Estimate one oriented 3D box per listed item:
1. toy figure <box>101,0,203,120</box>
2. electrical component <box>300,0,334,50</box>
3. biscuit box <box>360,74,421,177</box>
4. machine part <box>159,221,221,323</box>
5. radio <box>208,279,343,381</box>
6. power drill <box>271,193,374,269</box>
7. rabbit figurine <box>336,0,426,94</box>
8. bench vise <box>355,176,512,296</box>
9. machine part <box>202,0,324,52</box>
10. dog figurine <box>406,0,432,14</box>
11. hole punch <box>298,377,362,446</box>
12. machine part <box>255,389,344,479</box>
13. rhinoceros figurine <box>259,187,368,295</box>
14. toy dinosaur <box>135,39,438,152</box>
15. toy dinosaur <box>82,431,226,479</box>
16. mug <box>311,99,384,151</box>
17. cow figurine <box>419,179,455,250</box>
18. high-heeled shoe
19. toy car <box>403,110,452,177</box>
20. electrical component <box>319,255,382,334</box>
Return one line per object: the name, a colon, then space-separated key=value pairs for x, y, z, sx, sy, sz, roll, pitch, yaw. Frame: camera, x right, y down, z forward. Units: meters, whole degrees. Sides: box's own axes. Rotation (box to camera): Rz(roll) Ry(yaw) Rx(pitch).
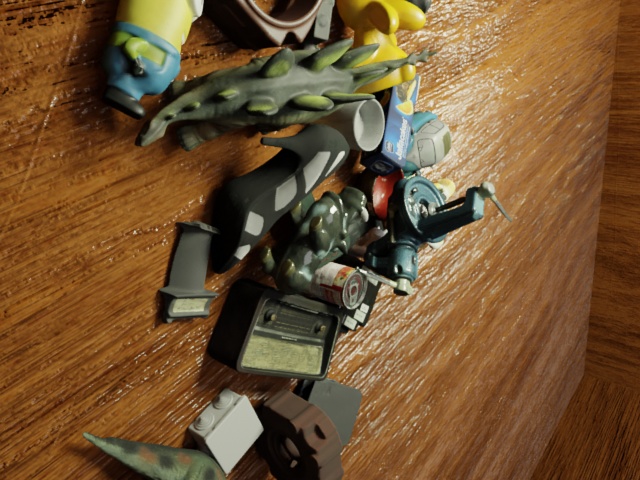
toy figure: x=-0.188 y=-0.225 z=0.586 sx=0.089 sy=0.082 sz=0.180 roll=30 pitch=80 yaw=-49
electrical component: x=-0.002 y=-0.322 z=0.803 sx=0.045 sy=0.078 sz=0.102 roll=4 pitch=93 yaw=-28
biscuit box: x=0.124 y=-0.212 z=0.943 sx=0.059 sy=0.063 sz=0.202 roll=26 pitch=63 yaw=-30
machine part: x=-0.172 y=0.043 z=0.725 sx=0.084 sy=0.039 sz=0.138 roll=2 pitch=102 yaw=-43
radio: x=-0.060 y=0.147 z=0.865 sx=0.229 sy=0.073 sz=0.131 roll=25 pitch=82 yaw=-52
power drill: x=-0.006 y=-0.054 z=0.870 sx=0.232 sy=0.086 sz=0.207 roll=-37 pitch=134 yaw=-31
rabbit figurine: x=0.079 y=-0.324 z=0.855 sx=0.122 sy=0.162 sz=0.173 roll=-24 pitch=102 yaw=-32
bench vise: x=0.178 y=-0.024 z=0.886 sx=0.128 sy=0.241 sz=0.224 roll=39 pitch=50 yaw=-25
machine part: x=-0.075 y=-0.363 z=0.681 sx=0.200 sy=0.087 sz=0.201 roll=37 pitch=70 yaw=-49
dog figurine: x=0.130 y=-0.475 z=0.885 sx=0.219 sy=0.109 sz=0.191 roll=-18 pitch=93 yaw=-62
hole punch: x=-0.001 y=0.308 z=0.994 sx=0.115 sy=0.092 sz=0.142 roll=26 pitch=80 yaw=-30
machine part: x=-0.040 y=0.335 z=0.876 sx=0.056 sy=0.180 sz=0.179 roll=-25 pitch=120 yaw=-41
rhinoceros figurine: x=-0.002 y=-0.002 z=0.783 sx=0.190 sy=0.073 sz=0.112 roll=-53 pitch=134 yaw=-12
toy dinosaur: x=-0.025 y=-0.196 z=0.695 sx=0.471 sy=0.199 sz=0.105 roll=-32 pitch=115 yaw=-40
toy dinosaur: x=-0.184 y=0.382 z=0.758 sx=0.192 sy=0.131 sz=0.404 roll=-40 pitch=126 yaw=-53
mug: x=0.045 y=-0.188 z=0.866 sx=0.109 sy=0.107 sz=0.080 roll=-14 pitch=111 yaw=-51
cow figurine: x=0.241 y=-0.068 z=1.185 sx=0.098 sy=0.068 sz=0.167 roll=27 pitch=79 yaw=-46
high-heeled shoe: x=-0.058 y=-0.053 z=0.753 sx=0.145 sy=0.086 sz=0.248 roll=1 pitch=129 yaw=-41
toy car: x=0.201 y=-0.185 z=1.043 sx=0.162 sy=0.103 sz=0.109 roll=-37 pitch=128 yaw=-34
electrical component: x=0.054 y=0.105 z=1.009 sx=0.114 sy=0.058 sz=0.134 roll=39 pitch=70 yaw=-47
